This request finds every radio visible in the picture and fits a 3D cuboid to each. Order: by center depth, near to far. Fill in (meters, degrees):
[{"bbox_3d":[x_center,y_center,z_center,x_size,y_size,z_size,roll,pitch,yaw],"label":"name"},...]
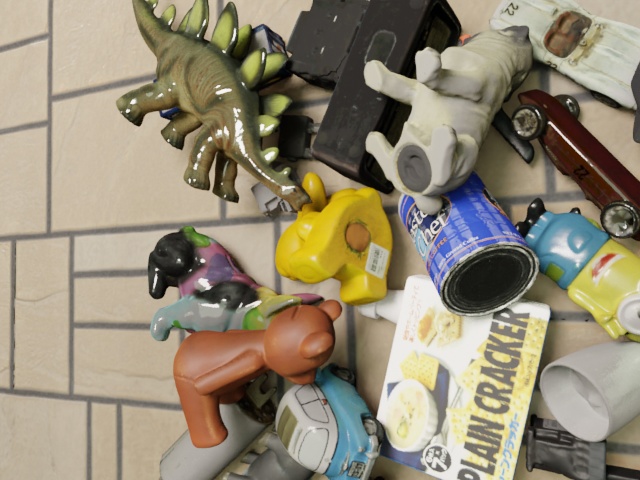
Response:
[{"bbox_3d":[0.081,-0.178,0.639,0.073,0.131,0.229,25,97,25],"label":"radio"}]

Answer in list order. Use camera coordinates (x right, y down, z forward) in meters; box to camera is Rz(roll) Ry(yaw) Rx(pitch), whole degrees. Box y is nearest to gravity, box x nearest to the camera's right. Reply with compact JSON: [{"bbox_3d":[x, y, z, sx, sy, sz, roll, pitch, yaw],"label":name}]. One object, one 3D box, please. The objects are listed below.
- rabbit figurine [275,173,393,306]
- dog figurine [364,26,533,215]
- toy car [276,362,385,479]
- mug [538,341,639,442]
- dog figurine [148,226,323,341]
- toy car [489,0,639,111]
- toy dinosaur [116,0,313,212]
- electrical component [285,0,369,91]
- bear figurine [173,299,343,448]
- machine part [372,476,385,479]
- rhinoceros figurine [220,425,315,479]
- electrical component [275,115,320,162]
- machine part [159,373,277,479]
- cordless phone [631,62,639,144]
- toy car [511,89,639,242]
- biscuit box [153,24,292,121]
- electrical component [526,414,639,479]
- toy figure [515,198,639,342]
[{"bbox_3d":[-0.001,-0.002,0.670,0.173,0.122,0.162,-20,59,55],"label":"rabbit figurine"},{"bbox_3d":[0.156,-0.129,0.562,0.121,0.190,0.172,27,127,49],"label":"dog figurine"},{"bbox_3d":[0.000,0.221,0.638,0.162,0.103,0.109,50,125,59],"label":"toy car"},{"bbox_3d":[0.289,0.146,0.553,0.107,0.109,0.081,-17,83,-20],"label":"mug"},{"bbox_3d":[-0.112,0.067,0.729,0.219,0.108,0.191,-8,81,19],"label":"dog figurine"},{"bbox_3d":[0.284,-0.215,0.592,0.202,0.056,0.073,38,102,21],"label":"toy car"},{"bbox_3d":[-0.157,-0.208,0.700,0.198,0.105,0.472,-48,69,8],"label":"toy dinosaur"},{"bbox_3d":[0.016,-0.255,0.696,0.134,0.058,0.114,28,96,41],"label":"electrical component"},{"bbox_3d":[-0.062,0.145,0.620,0.196,0.120,0.131,-11,110,9],"label":"bear figurine"},{"bbox_3d":[0.049,0.374,0.649,0.180,0.056,0.179,-2,86,33],"label":"machine part"},{"bbox_3d":[-0.070,0.332,0.715,0.112,0.073,0.190,37,100,11],"label":"rhinoceros figurine"},{"bbox_3d":[-0.035,-0.140,0.748,0.094,0.021,0.063,9,91,23],"label":"electrical component"},{"bbox_3d":[-0.143,0.274,0.742,0.243,0.079,0.079,-47,71,14],"label":"machine part"},{"bbox_3d":[0.379,-0.127,0.463,0.147,0.184,0.088,7,96,-2],"label":"cordless phone"},{"bbox_3d":[0.282,-0.081,0.570,0.202,0.089,0.053,53,144,18],"label":"toy car"},{"bbox_3d":[-0.144,-0.234,0.779,0.203,0.062,0.059,-18,81,22],"label":"biscuit box"},{"bbox_3d":[0.279,0.221,0.561,0.119,0.075,0.047,1,88,28],"label":"electrical component"},{"bbox_3d":[0.291,0.030,0.565,0.180,0.089,0.082,42,117,29],"label":"toy figure"}]
